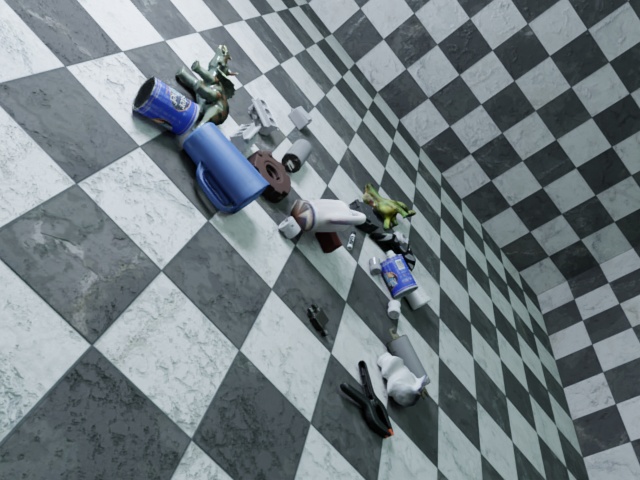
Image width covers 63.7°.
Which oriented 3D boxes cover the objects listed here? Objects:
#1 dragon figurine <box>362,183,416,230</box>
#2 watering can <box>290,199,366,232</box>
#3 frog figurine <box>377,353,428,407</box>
[{"bbox_3d":[0.303,-0.174,2.343,0.120,0.244,0.413,-43,-10,24],"label":"dragon figurine"},{"bbox_3d":[0.005,-0.085,1.693,0.225,0.103,0.349,-1,10,-25],"label":"watering can"},{"bbox_3d":[0.237,0.425,1.567,0.160,0.120,0.139,24,30,18],"label":"frog figurine"}]
